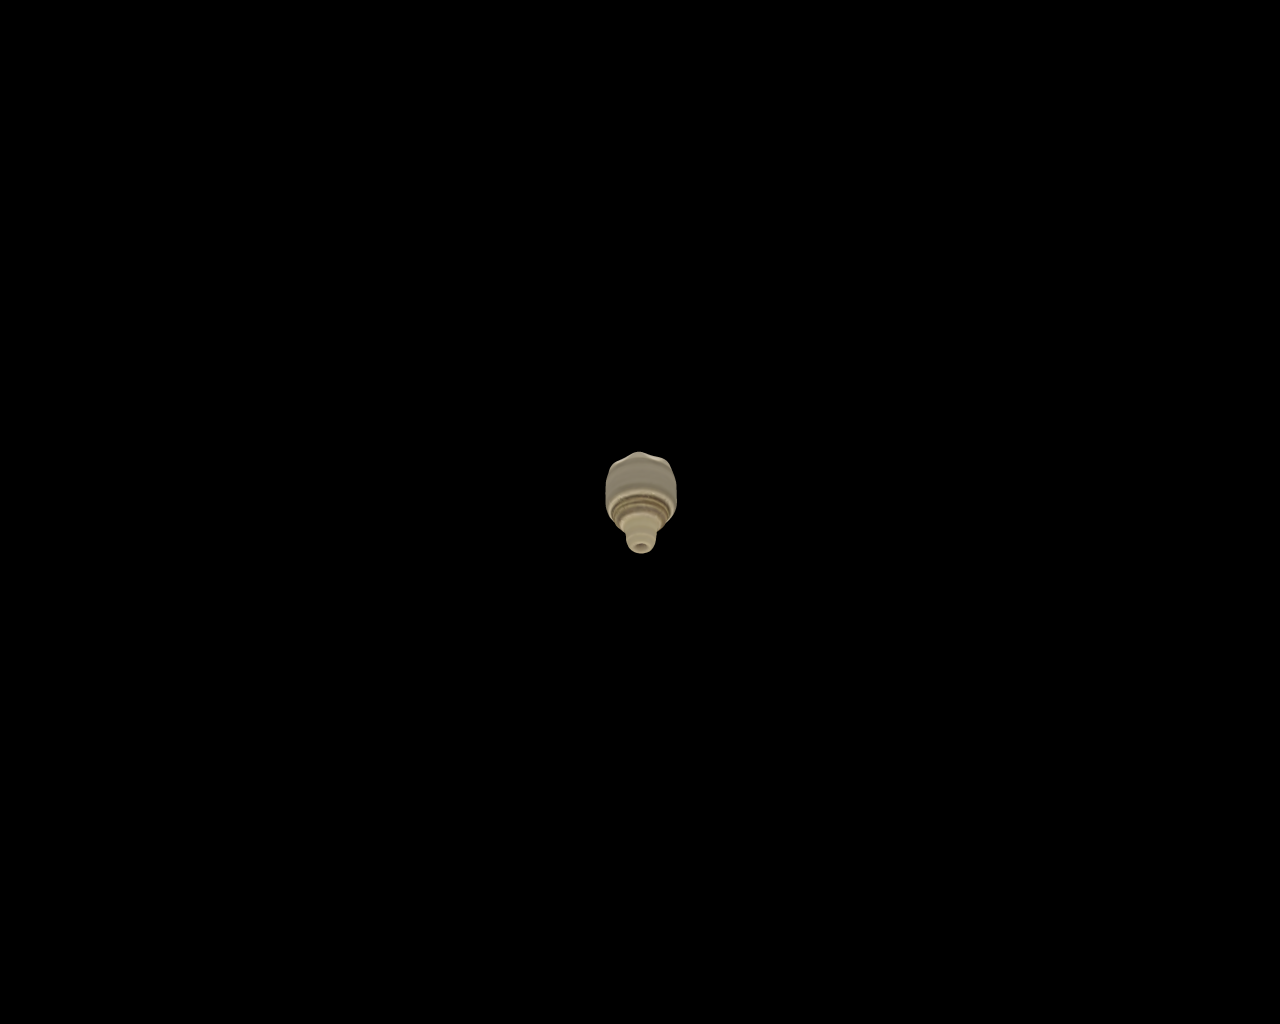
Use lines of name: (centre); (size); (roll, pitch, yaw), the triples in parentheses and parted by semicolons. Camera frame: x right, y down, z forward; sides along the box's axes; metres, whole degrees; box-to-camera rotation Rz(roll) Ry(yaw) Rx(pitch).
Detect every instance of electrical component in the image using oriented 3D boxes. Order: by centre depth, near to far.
electrical component: (0.001, -0.003, 0.650); (0.043, 0.062, 0.043); (0, -38, 0)
